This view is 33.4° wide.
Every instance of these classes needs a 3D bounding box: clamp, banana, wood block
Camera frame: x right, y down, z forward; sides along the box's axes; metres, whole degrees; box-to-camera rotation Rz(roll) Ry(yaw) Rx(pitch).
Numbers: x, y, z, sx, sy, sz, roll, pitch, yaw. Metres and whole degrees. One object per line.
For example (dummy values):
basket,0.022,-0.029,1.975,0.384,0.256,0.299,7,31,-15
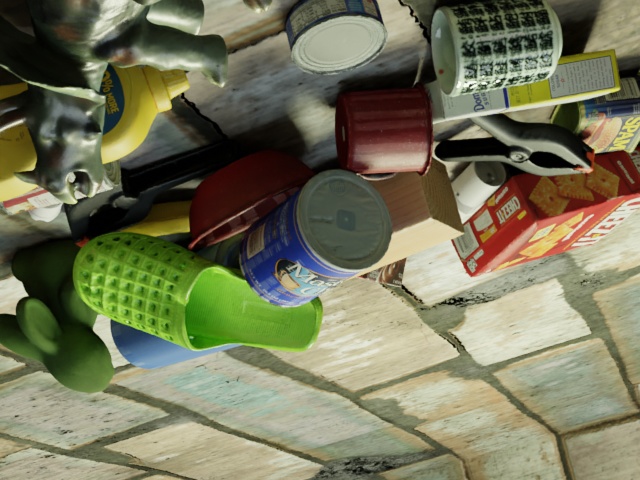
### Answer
clamp,0.207,-0.101,1.154,0.171,0.039,0.120,20,160,-6
banana,-0.160,-0.023,1.199,0.197,0.037,0.070,-8,174,-8
wood block,0.043,-0.018,1.193,0.206,0.090,0.090,-23,158,25
clamp,-0.207,-0.057,1.089,0.210,0.036,0.164,-34,149,34

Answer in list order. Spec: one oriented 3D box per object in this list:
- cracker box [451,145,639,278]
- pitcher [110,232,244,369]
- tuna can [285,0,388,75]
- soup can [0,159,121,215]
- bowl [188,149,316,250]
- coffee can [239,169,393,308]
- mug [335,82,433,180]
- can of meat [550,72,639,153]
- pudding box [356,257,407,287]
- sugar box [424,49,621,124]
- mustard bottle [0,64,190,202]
cracker box,0.293,-0.032,1.326,0.213,0.072,0.164,-13,160,-28
pitcher,-0.143,0.077,1.316,0.149,0.145,0.243,16,152,-41
tuna can,0.014,-0.182,0.928,0.086,0.034,0.086,-11,157,-5
soup can,-0.239,-0.067,0.961,0.102,0.068,0.068,-14,157,6
bowl,-0.077,-0.050,1.114,0.162,0.055,0.162,-27,176,-2
coffee can,-0.007,0.001,1.071,0.102,0.103,0.141,1,162,-29
mug,0.060,-0.101,1.064,0.081,0.093,0.117,-4,147,-9
can of meat,0.306,-0.135,1.165,0.084,0.057,0.102,-7,155,-7
pudding box,0.073,0.006,1.294,0.039,0.090,0.113,12,179,24
sugar box,0.192,-0.149,1.046,0.176,0.048,0.093,-8,-176,-7
mustard bottle,-0.203,-0.105,0.899,0.191,0.096,0.058,-20,153,-8
